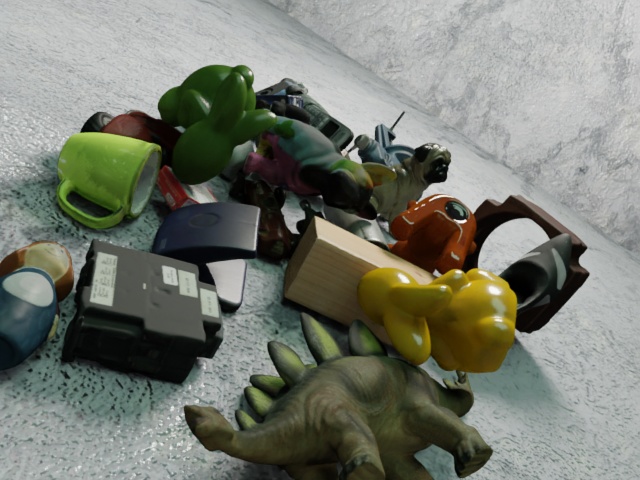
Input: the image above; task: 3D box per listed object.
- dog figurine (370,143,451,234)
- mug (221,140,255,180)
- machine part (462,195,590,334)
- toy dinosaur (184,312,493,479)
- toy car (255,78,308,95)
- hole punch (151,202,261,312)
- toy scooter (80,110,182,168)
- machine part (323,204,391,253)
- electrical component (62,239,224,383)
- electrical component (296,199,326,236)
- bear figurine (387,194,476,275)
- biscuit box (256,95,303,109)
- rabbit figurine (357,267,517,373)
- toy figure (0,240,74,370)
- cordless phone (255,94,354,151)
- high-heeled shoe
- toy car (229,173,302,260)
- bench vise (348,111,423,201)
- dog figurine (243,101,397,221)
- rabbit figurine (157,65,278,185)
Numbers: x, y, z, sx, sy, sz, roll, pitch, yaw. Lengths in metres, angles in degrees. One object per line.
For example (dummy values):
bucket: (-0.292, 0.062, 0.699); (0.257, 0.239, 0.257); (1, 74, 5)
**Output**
dog figurine: (0.135, -0.116, 1.007); (0.172, 0.190, 0.121); (12, 30, -33)
mug: (-0.157, -0.153, 0.879); (0.109, 0.081, 0.107); (-2, 51, -56)
machine part: (0.328, 0.042, 0.914); (0.087, 0.201, 0.202); (8, 33, -45)
toy dinosaur: (0.060, 0.159, 0.511); (0.471, 0.105, 0.199); (21, 20, -46)
toy car: (-0.095, -0.263, 1.119); (0.109, 0.162, 0.102); (-123, -170, -55)
hole punch: (-0.127, 0.005, 0.608); (0.116, 0.092, 0.142); (20, 30, -15)
toy scooter: (-0.238, -0.127, 0.748); (0.135, 0.075, 0.184); (31, 20, -5)
machine part: (0.056, -0.014, 0.860); (0.079, 0.079, 0.243); (20, 26, -23)
electrical component: (-0.155, 0.066, 0.493); (0.134, 0.058, 0.115); (19, 29, -25)
electrical component: (-0.001, -0.002, 0.785); (0.045, 0.078, 0.102); (-10, 46, -29)
bear figurine: (0.150, 0.019, 0.825); (0.120, 0.195, 0.132); (42, 51, 6)
biscuit box: (-0.132, -0.226, 0.960); (0.203, 0.062, 0.059); (6, 13, 24)
rabbit figurine: (0.118, 0.084, 0.590); (0.173, 0.121, 0.162); (21, 11, 14)
toy figure: (-0.241, 0.042, 0.447); (0.155, 0.058, 0.064); (-102, 168, -60)
cordless phone: (-0.022, -0.173, 0.974); (0.088, 0.146, 0.184); (45, 0, -41)
high-heeled shoe: (0.267, 0.067, 0.775); (0.086, 0.248, 0.145); (35, -1, 44)
toy car: (-0.080, -0.042, 0.792); (0.089, 0.053, 0.202); (16, 29, -24)
bench vise: (0.150, -0.195, 1.234); (0.223, 0.129, 0.241); (28, 41, -25)
dog figurine: (0.003, -0.115, 0.818); (0.219, 0.108, 0.191); (25, 24, -2)
rabbit figurine: (-0.132, -0.143, 0.705); (0.121, 0.159, 0.170); (43, 38, -37)
